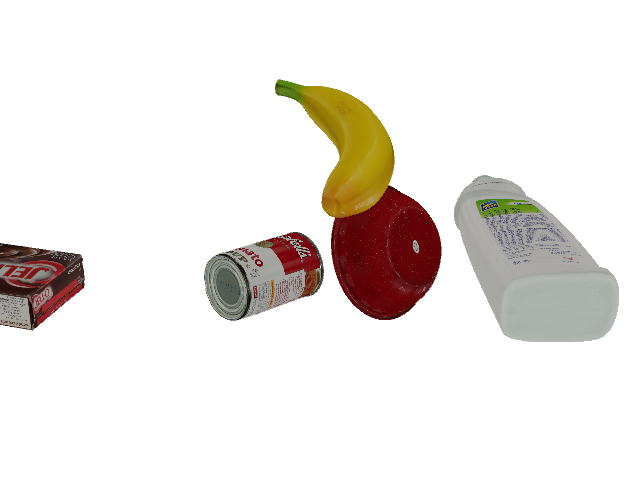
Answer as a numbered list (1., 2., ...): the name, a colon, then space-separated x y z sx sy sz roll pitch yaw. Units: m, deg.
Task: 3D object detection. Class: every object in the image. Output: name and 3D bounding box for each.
1. pudding box: -0.279 0.038 0.938 0.114 0.039 0.090 5 23 17
2. bleach bottle: 0.185 0.001 0.979 0.102 0.068 0.251 -1 26 -4
3. banana: 0.017 -0.064 0.742 0.069 0.037 0.198 -6 30 -10
4. soup can: -0.056 0.035 1.055 0.102 0.068 0.069 -17 12 -43
5. bowl: 0.089 0.010 1.223 0.161 0.162 0.055 0 -6 -43
